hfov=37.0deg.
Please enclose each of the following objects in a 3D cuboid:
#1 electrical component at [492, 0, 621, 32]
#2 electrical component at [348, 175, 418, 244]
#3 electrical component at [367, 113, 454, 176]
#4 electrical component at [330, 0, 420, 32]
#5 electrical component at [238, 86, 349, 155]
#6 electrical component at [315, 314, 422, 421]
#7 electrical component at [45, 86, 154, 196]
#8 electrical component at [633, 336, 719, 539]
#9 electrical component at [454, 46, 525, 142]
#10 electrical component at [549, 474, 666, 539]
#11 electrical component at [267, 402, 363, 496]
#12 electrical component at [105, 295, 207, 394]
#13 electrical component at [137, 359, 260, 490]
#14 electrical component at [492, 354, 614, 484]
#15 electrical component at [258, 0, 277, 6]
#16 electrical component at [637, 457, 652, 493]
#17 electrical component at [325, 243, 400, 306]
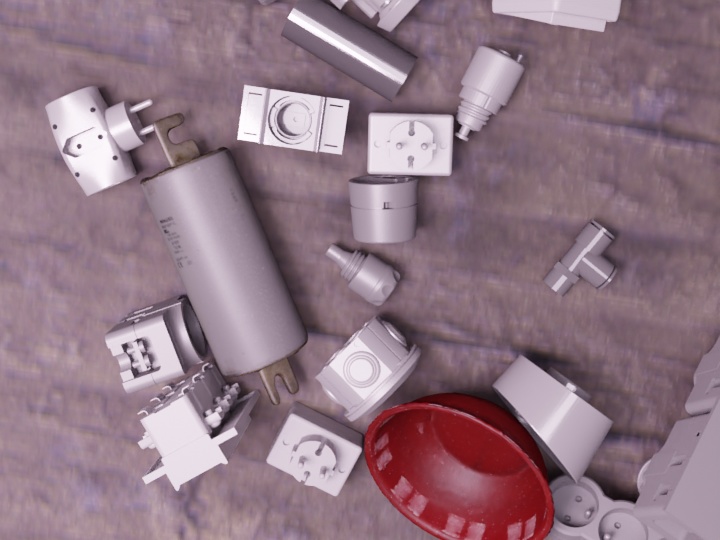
[{"bbox_3d":[0.144,-0.212,0.805,0.062,0.096,0.061,1,101,-29],"label":"electrical component"},{"bbox_3d":[0.019,-0.048,0.850,0.055,0.055,0.047,-2,103,1],"label":"electrical component"},{"bbox_3d":[0.039,-0.097,0.830,0.066,0.076,0.047,1,99,1],"label":"electrical component"},{"bbox_3d":[0.020,-0.220,0.819,0.057,0.058,0.078,43,83,-7],"label":"electrical component"},{"bbox_3d":[-0.051,-0.117,0.835,0.081,0.064,0.042,9,100,0],"label":"electrical component"},{"bbox_3d":[0.006,0.078,0.858,0.080,0.080,0.051,-45,90,7],"label":"electrical component"},{"bbox_3d":[-0.196,-0.109,0.849,0.079,0.043,0.077,-23,98,5],"label":"electrical component"},{"bbox_3d":[0.302,0.138,0.836,0.105,0.060,0.186,36,69,-4],"label":"electrical component"},{"bbox_3d":[0.097,-0.138,0.841,0.040,0.040,0.078,26,99,-3],"label":"electrical component"},{"bbox_3d":[0.213,0.224,0.884,0.138,0.073,0.052,28,69,20],"label":"electrical component"},{"bbox_3d":[-0.037,0.150,0.871,0.066,0.076,0.047,27,98,-3],"label":"electrical component"},{"bbox_3d":[-0.157,0.056,0.851,0.056,0.089,0.050,-19,99,4],"label":"electrical component"},{"bbox_3d":[-0.128,0.117,0.845,0.079,0.121,0.063,-29,95,6],"label":"electrical component"},{"bbox_3d":[0.150,0.115,0.853,0.099,0.099,0.064,36,92,-5],"label":"electrical component"},{"bbox_3d":[-0.072,-0.259,0.817,0.062,0.061,0.096,-29,90,5],"label":"electrical component"},{"bbox_3d":[0.256,0.179,0.881,0.066,0.055,0.048,35,98,-4],"label":"electrical component"},{"bbox_3d":[0.000,0.000,0.868,0.061,0.035,0.035,34,98,-2],"label":"electrical component"}]
